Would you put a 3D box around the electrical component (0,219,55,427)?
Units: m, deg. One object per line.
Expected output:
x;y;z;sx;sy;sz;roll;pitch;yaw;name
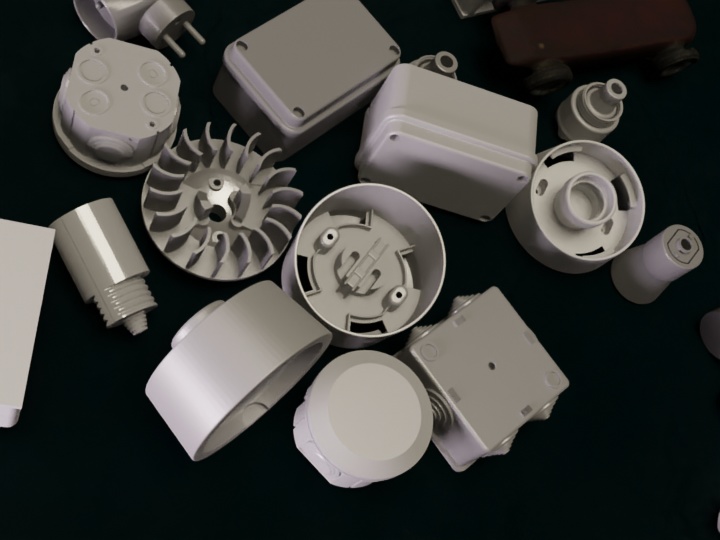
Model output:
-0.274;0.019;0.591;0.186;0.060;0.105;11;65;-17;electrical component

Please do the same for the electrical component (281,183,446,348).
0.000;0.000;0.701;0.099;0.064;0.099;9;66;-20;electrical component

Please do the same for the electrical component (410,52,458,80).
0.050;-0.135;0.780;0.043;0.062;0.043;8;66;-18;electrical component

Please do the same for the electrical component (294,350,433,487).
0.001;0.094;0.670;0.080;0.051;0.080;8;66;-18;electrical component

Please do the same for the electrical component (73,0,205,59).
-0.140;-0.178;0.735;0.079;0.044;0.077;47;60;2;electrical component

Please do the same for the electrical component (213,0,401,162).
-0.036;-0.139;0.752;0.113;0.057;0.078;-38;85;-30;electrical component

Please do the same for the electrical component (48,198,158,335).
-0.152;0.002;0.654;0.043;0.043;0.081;-27;87;-28;electrical component

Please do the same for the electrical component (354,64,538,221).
0.061;-0.086;0.755;0.113;0.078;0.057;16;61;-14;electrical component

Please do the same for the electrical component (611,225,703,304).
0.220;-0.006;0.790;0.044;0.065;0.044;8;66;-18;electrical component

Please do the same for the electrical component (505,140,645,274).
0.159;-0.047;0.798;0.099;0.064;0.099;2;80;-14;electrical component

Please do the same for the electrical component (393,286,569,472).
0.078;0.070;0.712;0.100;0.048;0.099;-33;83;-29;electrical component

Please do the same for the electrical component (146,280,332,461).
-0.076;0.053;0.629;0.108;0.108;0.060;-38;79;-30;electrical component

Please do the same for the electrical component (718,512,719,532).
0.287;0.170;0.753;0.081;0.043;0.043;-3;69;-22;electrical component

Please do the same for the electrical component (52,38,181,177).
-0.156;-0.105;0.694;0.080;0.051;0.080;8;66;-18;electrical component

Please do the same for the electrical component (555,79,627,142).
0.181;-0.124;0.826;0.043;0.062;0.043;8;66;-18;electrical component

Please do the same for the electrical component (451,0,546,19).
0.097;-0.307;0.873;0.105;0.060;0.186;-19;76;-27;electrical component
